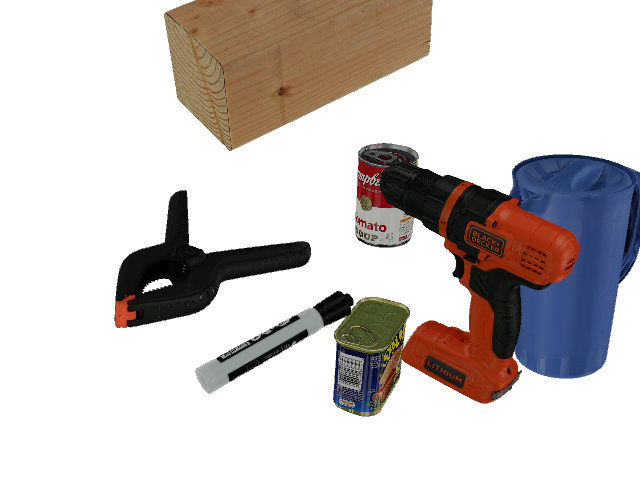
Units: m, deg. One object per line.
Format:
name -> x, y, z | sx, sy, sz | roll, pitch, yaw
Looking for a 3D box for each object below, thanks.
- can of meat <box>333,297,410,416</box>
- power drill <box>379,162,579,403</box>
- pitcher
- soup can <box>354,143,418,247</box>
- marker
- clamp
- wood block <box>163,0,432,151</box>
can of meat -> 0.051, 0.120, 1.103 | 0.057, 0.084, 0.102 | 13, 28, 18
power drill -> 0.121, 0.037, 0.929 | 0.185, 0.188, 0.057 | 28, 41, 29
pitcher -> 0.291, 0.029, 1.226 | 0.149, 0.243, 0.144 | 5, 25, 16
soup can -> 0.074, -0.051, 1.216 | 0.068, 0.102, 0.068 | 2, 27, -1
marker -> -0.028, 0.067, 0.726 | 0.121, 0.020, 0.020 | -28, 11, -21
clamp -> -0.132, 0.018, 1.018 | 0.165, 0.036, 0.209 | 27, 37, 27
wood block -> -0.014, -0.171, 0.889 | 0.205, 0.091, 0.090 | -28, 53, -22
